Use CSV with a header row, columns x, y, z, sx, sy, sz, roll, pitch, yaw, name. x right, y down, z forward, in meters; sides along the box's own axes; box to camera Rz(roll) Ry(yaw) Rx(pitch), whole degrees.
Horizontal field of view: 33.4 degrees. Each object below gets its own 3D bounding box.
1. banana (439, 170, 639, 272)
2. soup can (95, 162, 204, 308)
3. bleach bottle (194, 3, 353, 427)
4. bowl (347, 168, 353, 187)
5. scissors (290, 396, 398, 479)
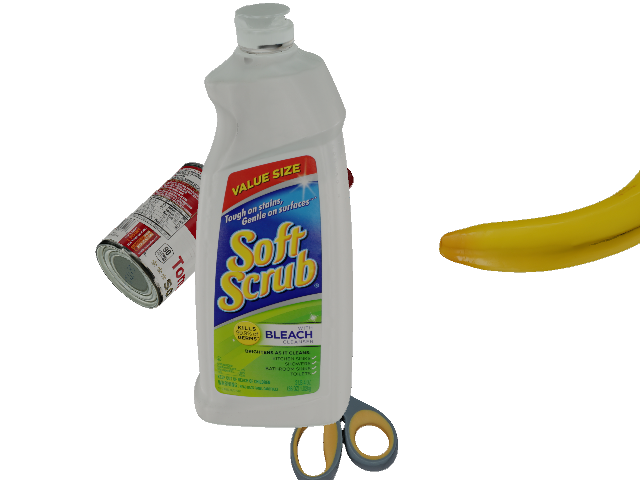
x,y,z,sx,sy,sz,roll,pitch,yaw,name
0.178,-0.012,0.734,0.197,0.037,0.070,-21,34,-23,banana
-0.117,-0.005,0.835,0.069,0.068,0.102,0,39,50,soup can
-0.033,-0.010,0.621,0.102,0.251,0.068,1,27,7,bleach bottle
-0.043,-0.059,1.305,0.162,0.055,0.162,5,26,-3,bowl
0.024,0.123,0.903,0.096,0.016,0.201,2,44,11,scissors
